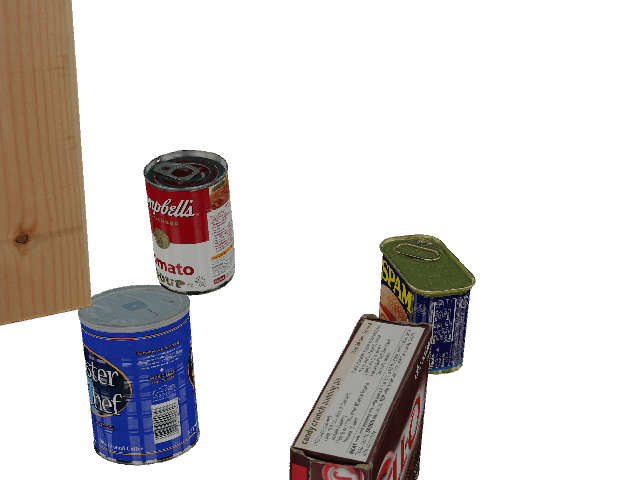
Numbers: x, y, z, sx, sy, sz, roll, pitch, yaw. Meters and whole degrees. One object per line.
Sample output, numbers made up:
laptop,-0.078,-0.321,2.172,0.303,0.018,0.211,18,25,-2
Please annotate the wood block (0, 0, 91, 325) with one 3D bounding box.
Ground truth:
wood block,-0.191,-0.063,0.606,0.090,0.206,0.090,-11,27,-27

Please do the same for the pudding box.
pudding box,0.019,0.098,0.473,0.039,0.090,0.113,10,29,13

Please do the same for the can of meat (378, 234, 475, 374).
can of meat,0.087,0.054,0.911,0.057,0.084,0.102,-7,28,-16

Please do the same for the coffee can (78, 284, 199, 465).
coffee can,-0.169,0.125,1.007,0.103,0.140,0.103,-2,19,0

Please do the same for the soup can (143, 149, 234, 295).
soup can,-0.107,-0.015,0.881,0.068,0.102,0.068,-1,31,1
